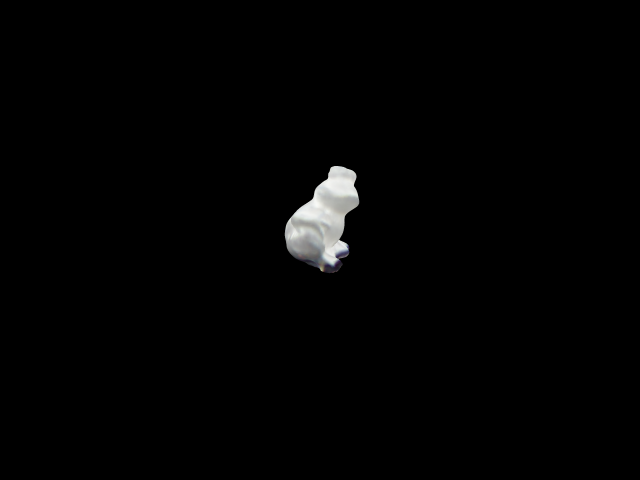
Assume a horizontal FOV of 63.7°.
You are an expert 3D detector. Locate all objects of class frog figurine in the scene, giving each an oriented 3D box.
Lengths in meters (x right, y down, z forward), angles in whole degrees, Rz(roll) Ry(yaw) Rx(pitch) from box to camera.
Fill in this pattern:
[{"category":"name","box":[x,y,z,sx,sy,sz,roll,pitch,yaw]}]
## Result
[{"category":"frog figurine","box":[0.003,-0.043,0.850,0.123,0.157,0.139,11,20,33]}]
